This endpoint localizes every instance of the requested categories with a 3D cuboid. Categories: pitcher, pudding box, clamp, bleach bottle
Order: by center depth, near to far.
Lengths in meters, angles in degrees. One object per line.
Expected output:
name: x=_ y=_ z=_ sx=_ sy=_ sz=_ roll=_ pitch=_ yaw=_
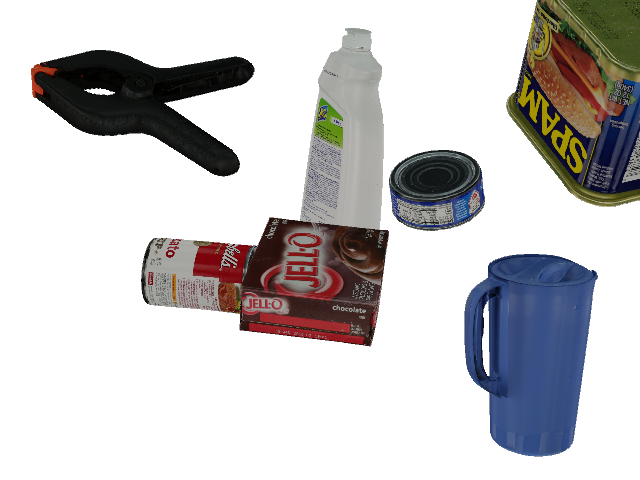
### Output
pudding box: x=-0.002 y=0.026 z=0.736 sx=0.090 sy=0.039 sz=0.113 roll=7 pitch=25 yaw=5
clamp: x=-0.131 y=-0.115 z=0.822 sx=0.171 sy=0.039 sz=0.120 roll=18 pitch=44 yaw=-2
bleach bottle: x=0.031 y=-0.100 z=1.156 sx=0.067 sy=0.251 sz=0.103 roll=-9 pitch=25 yaw=-36
pitcher: x=0.265 y=0.146 z=1.355 sx=0.149 sy=0.243 sz=0.144 roll=6 pitch=17 yaw=18

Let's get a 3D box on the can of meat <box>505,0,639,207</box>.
can of meat: x=0.147 y=-0.083 z=0.559 sx=0.057 sy=0.084 sz=0.102 roll=-13 pitch=48 yaw=-17

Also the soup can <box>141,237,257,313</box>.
soup can: x=-0.114 y=0.034 z=1.030 sx=0.102 sy=0.068 sz=0.068 roll=5 pitch=1 yaw=9

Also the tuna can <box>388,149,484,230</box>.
tuna can: x=0.106 y=-0.047 z=0.973 sx=0.086 sy=0.034 sz=0.086 roll=-8 pitch=35 yaw=5
